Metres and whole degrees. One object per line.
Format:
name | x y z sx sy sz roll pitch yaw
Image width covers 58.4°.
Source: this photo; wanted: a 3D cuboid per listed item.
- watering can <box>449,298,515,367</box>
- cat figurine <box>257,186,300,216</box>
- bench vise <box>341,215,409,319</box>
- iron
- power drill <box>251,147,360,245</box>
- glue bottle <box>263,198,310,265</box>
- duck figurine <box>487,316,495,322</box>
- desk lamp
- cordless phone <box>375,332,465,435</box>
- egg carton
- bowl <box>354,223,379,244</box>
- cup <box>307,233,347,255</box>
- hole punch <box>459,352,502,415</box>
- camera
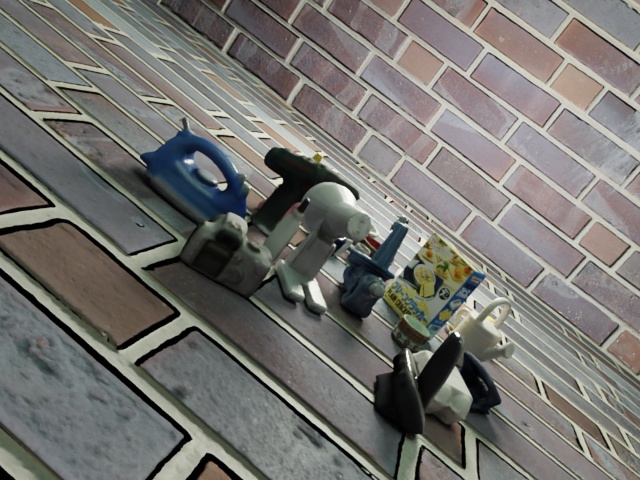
watering can | 0.401 0.225 1.400 0.172 0.194 0.101 45 17 25
cat figurine | -0.072 -0.089 1.410 0.128 0.117 0.067 27 18 -32
bench vise | 0.138 0.058 1.260 0.122 0.219 0.207 28 18 -30
iron | -0.219 -0.118 1.133 0.258 0.141 0.119 39 16 6
power drill | -0.052 -0.095 1.303 0.229 0.208 0.076 39 16 6
glue bottle | -0.071 -0.010 1.087 0.037 0.173 0.078 37 16 2
duck figurine | 0.470 0.258 1.655 0.078 0.086 0.104 26 19 -34
desk lamp | 0.011 0.004 1.148 0.118 0.213 0.202 29 18 -28
cordless phone | 0.180 0.217 0.962 0.094 0.185 0.147 35 16 -9
egg carton | 0.227 0.280 1.098 0.107 0.069 0.150 32 17 -19
bowl | 0.090 -0.040 1.699 0.168 0.074 0.167 34 16 -11
cup | -0.004 0.002 1.341 0.092 0.095 0.117 28 18 -31
hole punch | 0.337 0.305 1.228 0.101 0.091 0.108 25 20 -37
camera | -0.153 0.006 0.998 0.143 0.100 0.136 32 16 -17
